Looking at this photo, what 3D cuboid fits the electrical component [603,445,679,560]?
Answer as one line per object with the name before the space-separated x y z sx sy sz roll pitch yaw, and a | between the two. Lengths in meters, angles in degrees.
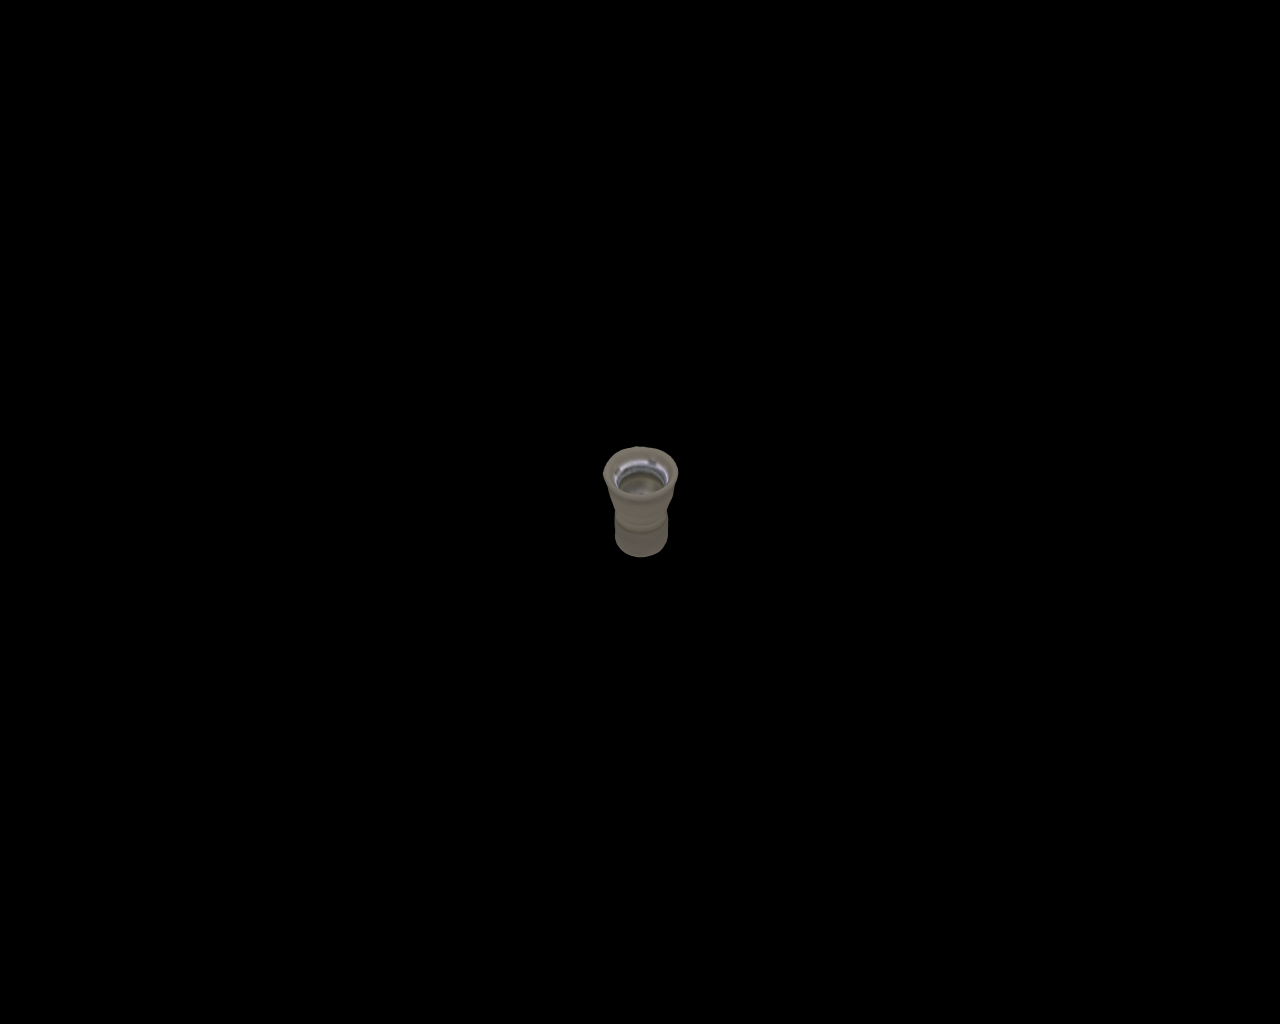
electrical component | 0.001 -0.003 0.650 0.044 0.044 0.065 0 -43 0
